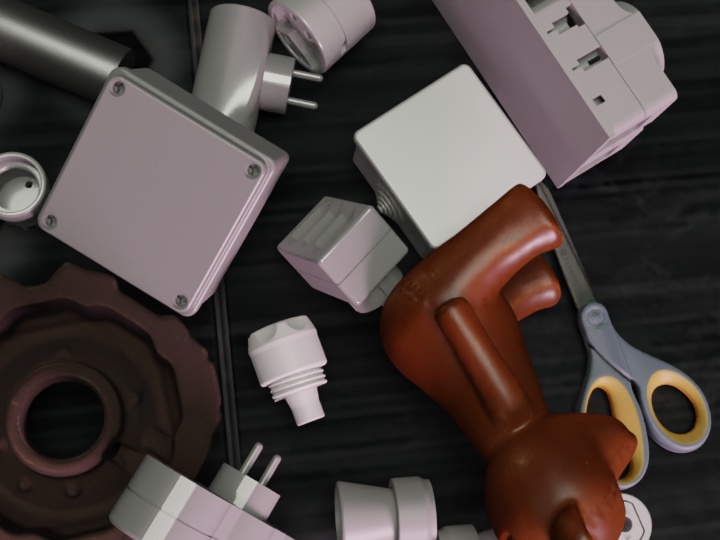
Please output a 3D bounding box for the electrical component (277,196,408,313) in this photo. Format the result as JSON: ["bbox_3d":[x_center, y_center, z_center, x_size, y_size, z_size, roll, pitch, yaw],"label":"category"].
[{"bbox_3d":[0.000,0.000,0.658,0.047,0.066,0.076,-47,115,-12],"label":"electrical component"}]

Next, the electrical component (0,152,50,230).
[{"bbox_3d":[-0.206,-0.046,0.651,0.040,0.046,0.040,1,78,-6],"label":"electrical component"}]

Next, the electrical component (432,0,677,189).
[{"bbox_3d":[0.112,-0.157,0.676,0.060,0.105,0.186,-31,83,-11],"label":"electrical component"}]

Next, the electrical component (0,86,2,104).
[{"bbox_3d":[-0.247,-0.117,0.652,0.044,0.065,0.044,1,78,-6],"label":"electrical component"}]

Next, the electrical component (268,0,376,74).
[{"bbox_3d":[-0.023,-0.162,0.690,0.047,0.055,0.055,-41,85,-15],"label":"electrical component"}]

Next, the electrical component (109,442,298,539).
[{"bbox_3d":[-0.069,0.131,0.592,0.052,0.138,0.073,20,73,40],"label":"electrical component"}]

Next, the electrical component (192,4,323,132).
[{"bbox_3d":[-0.064,-0.120,0.682,0.079,0.043,0.077,11,78,-4],"label":"electrical component"}]

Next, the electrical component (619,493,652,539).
[{"bbox_3d":[0.146,0.150,0.637,0.044,0.065,0.044,1,78,-6],"label":"electrical component"}]

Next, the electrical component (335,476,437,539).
[{"bbox_3d":[0.014,0.145,0.635,0.055,0.045,0.045,-3,79,-7],"label":"electrical component"}]

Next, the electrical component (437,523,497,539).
[{"bbox_3d":[0.074,0.172,0.636,0.055,0.045,0.045,-3,79,-6],"label":"electrical component"}]

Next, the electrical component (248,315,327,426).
[{"bbox_3d":[-0.040,0.062,0.648,0.043,0.043,0.062,-19,82,-9],"label":"electrical component"}]

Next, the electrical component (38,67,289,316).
[{"bbox_3d":[-0.116,-0.048,0.636,0.109,0.056,0.108,31,105,1],"label":"electrical component"}]

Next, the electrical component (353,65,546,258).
[{"bbox_3d":[0.053,-0.066,0.680,0.100,0.048,0.099,-34,84,-11],"label":"electrical component"}]
